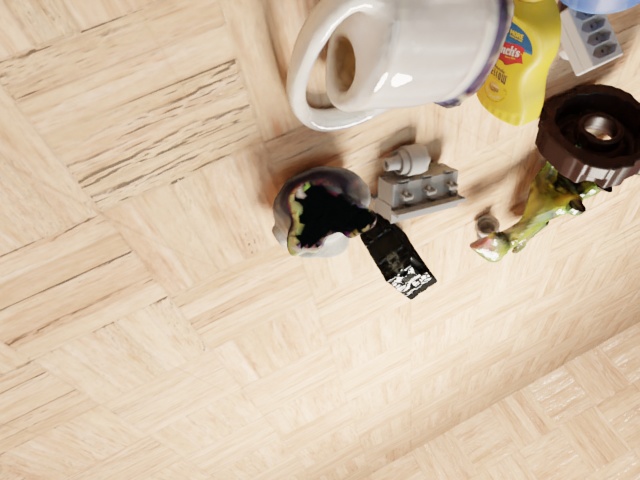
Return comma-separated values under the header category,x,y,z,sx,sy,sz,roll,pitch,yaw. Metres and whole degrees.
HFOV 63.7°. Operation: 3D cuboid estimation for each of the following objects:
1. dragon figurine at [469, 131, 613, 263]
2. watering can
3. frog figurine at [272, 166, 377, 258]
category,x,y,z,sx,sy,sz,roll,pitch,yaw
dragon figurine,0.433,-0.074,0.963,0.415,0.124,0.237,-27,158,-30
watering can,0.092,-0.214,0.491,0.225,0.105,0.341,-11,159,-25
frog figurine,0.002,-0.035,0.701,0.137,0.123,0.159,-41,-179,0
